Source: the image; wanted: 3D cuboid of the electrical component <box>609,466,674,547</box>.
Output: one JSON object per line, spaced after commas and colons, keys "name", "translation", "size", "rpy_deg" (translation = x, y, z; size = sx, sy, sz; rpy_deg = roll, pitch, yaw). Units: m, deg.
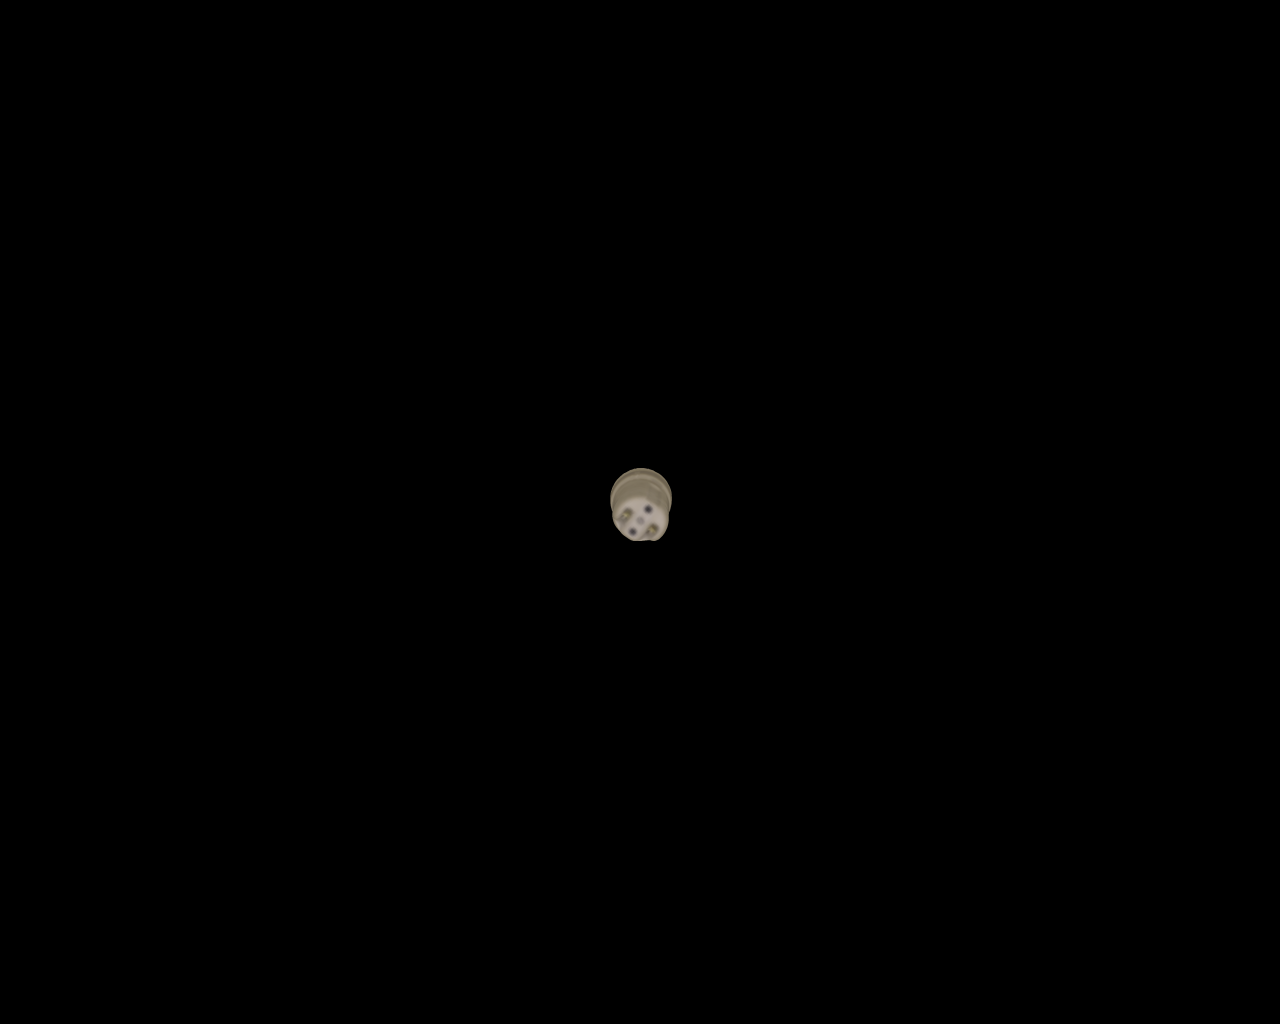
{"name": "electrical component", "translation": [0.001, -0.003, 0.650], "size": [0.040, 0.040, 0.046], "rpy_deg": [0, 20, 0]}
